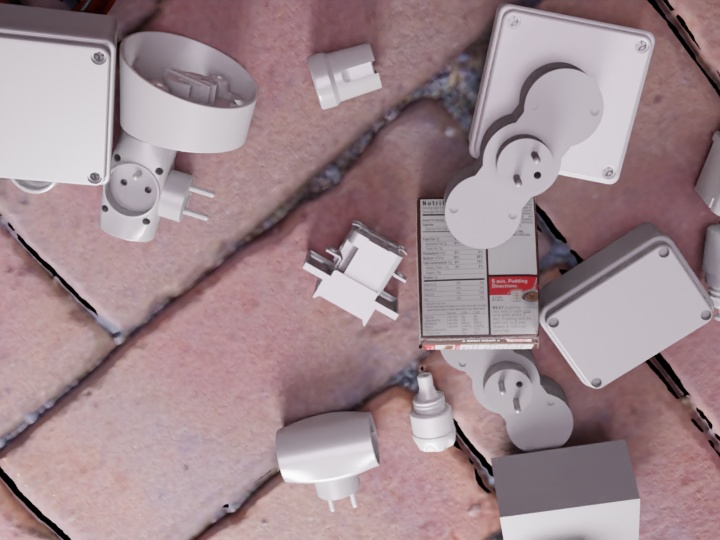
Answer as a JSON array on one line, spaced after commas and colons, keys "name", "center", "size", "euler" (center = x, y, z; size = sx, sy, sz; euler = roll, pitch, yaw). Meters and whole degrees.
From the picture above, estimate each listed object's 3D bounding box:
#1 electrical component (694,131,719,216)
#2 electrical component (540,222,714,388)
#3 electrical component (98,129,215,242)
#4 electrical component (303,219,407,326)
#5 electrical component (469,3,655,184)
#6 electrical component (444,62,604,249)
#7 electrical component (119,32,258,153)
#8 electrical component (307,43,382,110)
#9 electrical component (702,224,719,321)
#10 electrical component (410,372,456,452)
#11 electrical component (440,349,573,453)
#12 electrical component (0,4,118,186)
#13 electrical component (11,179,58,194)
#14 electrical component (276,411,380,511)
[{"name": "electrical component", "center": [0.308, -0.061, 0.768], "size": [0.113, 0.078, 0.057], "euler": [16, 111, -2]}, {"name": "electrical component", "center": [0.198, 0.027, 0.812], "size": [0.113, 0.057, 0.078], "euler": [-34, 103, 12]}, {"name": "electrical component", "center": [-0.150, -0.059, 0.809], "size": [0.079, 0.044, 0.077], "euler": [17, 108, -3]}, {"name": "electrical component", "center": [0.000, 0.000, 0.822], "size": [0.081, 0.042, 0.063], "euler": [29, 103, -7]}, {"name": "electrical component", "center": [0.140, -0.127, 0.767], "size": [0.109, 0.056, 0.108], "euler": [11, 108, -1]}, {"name": "electrical component", "center": [0.108, -0.073, 0.715], "size": [0.052, 0.073, 0.138], "euler": [35, 106, -8]}, {"name": "electrical component", "center": [-0.123, -0.124, 0.762], "size": [0.099, 0.099, 0.064], "euler": [12, 114, -1]}, {"name": "electrical component", "center": [-0.011, -0.142, 0.779], "size": [0.046, 0.040, 0.040], "euler": [-17, 106, 1]}, {"name": "electrical component", "center": [0.278, 0.000, 0.808], "size": [0.040, 0.040, 0.078], "euler": [3, 107, 2]}, {"name": "electrical component", "center": [0.056, 0.112, 0.858], "size": [0.035, 0.035, 0.061], "euler": [-9, 105, 6]}, {"name": "electrical component", "center": [0.112, 0.086, 0.826], "size": [0.052, 0.073, 0.138], "euler": [-37, 102, 13]}, {"name": "electrical component", "center": [-0.221, -0.118, 0.727], "size": [0.109, 0.056, 0.108], "euler": [4, 124, -11]}, {"name": "electrical component", "center": [-0.238, -0.082, 0.805], "size": [0.040, 0.046, 0.040], "euler": [1, 107, 3]}, {"name": "electrical component", "center": [-0.022, 0.159, 0.872], "size": [0.077, 0.043, 0.079], "euler": [-11, 107, 6]}]
